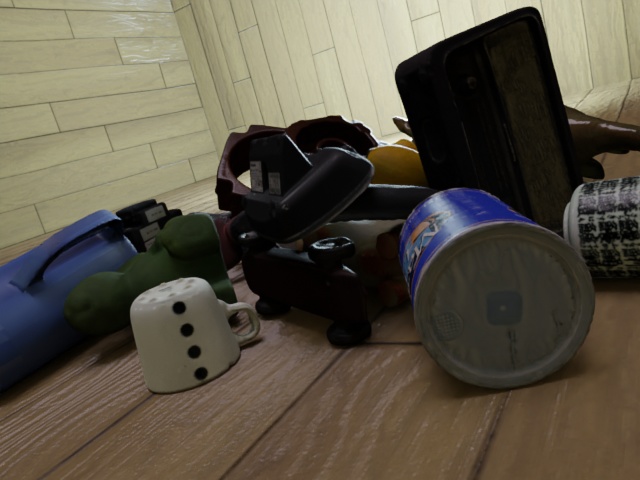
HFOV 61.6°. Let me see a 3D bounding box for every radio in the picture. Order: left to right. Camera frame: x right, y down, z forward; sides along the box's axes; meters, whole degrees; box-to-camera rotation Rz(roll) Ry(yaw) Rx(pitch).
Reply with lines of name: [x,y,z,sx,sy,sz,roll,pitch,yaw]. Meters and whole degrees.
radio: [0.170,-0.093,0.529,0.131,0.229,0.073,-23,10,-15]

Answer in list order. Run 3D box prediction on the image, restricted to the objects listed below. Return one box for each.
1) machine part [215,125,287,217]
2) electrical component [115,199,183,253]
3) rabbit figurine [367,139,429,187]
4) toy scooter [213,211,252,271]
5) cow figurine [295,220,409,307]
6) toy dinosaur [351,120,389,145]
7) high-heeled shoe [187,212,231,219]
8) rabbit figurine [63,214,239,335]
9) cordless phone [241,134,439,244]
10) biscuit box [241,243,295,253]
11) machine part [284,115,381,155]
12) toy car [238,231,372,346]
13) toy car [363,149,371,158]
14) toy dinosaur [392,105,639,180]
machine part: [-0.076,-0.110,0.962,0.201,0.087,0.201,7,49,-1]
electrical component: [-0.245,0.010,0.790,0.058,0.134,0.115,-11,12,27]
rabbit figurine: [0.111,-0.051,0.630,0.163,0.122,0.173,38,5,29]
toy scooter: [-0.153,0.014,0.757,0.184,0.075,0.135,-35,8,-8]
cow figurine: [0.044,0.005,0.569,0.127,0.085,0.195,-15,15,-41]
toy dinosaur: [0.040,-0.153,1.179,0.405,0.192,0.131,2,57,1]
high-heeled shoe: [-0.164,-0.006,0.982,0.249,0.086,0.145,-39,53,-22]
rabbit figurine: [-0.192,0.047,0.595,0.170,0.121,0.159,-16,6,-17]
cordless phone: [0.030,-0.043,0.496,0.184,0.088,0.147,1,6,-20]
biscuit box: [-0.001,-0.002,0.720,0.203,0.059,0.063,-23,14,-31]
machine part: [0.023,-0.139,0.907,0.179,0.056,0.179,5,48,-5]
toy car: [-0.015,0.036,0.501,0.053,0.089,0.202,-17,12,-32]
toy car: [0.130,-0.076,0.807,0.162,0.109,0.103,5,-2,39]
toy dinosaur: [0.292,-0.137,0.722,0.198,0.105,0.472,11,6,-45]
